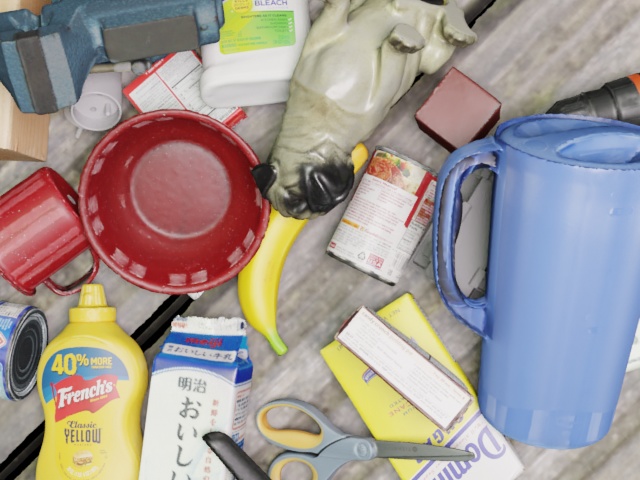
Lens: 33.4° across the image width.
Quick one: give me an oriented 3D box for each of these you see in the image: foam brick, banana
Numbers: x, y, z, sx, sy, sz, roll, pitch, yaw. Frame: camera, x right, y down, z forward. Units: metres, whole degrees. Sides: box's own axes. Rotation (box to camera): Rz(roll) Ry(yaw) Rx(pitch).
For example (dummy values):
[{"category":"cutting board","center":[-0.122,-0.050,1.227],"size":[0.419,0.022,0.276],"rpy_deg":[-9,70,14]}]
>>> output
[{"category":"foam brick","center":[0.115,-0.103,0.892],"size":[0.051,0.078,0.053],"rpy_deg":[40,93,8]},{"category":"banana","center":[-0.025,-0.002,0.931],"size":[0.069,0.037,0.198],"rpy_deg":[22,91,-3]}]

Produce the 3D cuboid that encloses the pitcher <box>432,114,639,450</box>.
[{"category":"pitcher","center":[0.176,0.032,0.813],"size":[0.149,0.144,0.243],"rpy_deg":[22,118,37]}]

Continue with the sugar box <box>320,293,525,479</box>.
[{"category":"sugar box","center":[0.086,0.142,0.897],"size":[0.093,0.048,0.176],"rpy_deg":[-35,81,6]}]

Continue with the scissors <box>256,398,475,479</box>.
[{"category":"scissors","center":[0.029,0.190,0.887],"size":[0.202,0.016,0.096],"rpy_deg":[15,102,30]}]

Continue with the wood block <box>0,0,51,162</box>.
[{"category":"wood block","center":[-0.295,-0.179,0.956],"size":[0.090,0.090,0.206],"rpy_deg":[3,87,8]}]

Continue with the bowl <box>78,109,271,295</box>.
[{"category":"bowl","center":[-0.122,-0.037,0.917],"size":[0.162,0.055,0.162],"rpy_deg":[0,107,-1]}]

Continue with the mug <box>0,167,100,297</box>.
[{"category":"mug","center":[-0.242,-0.002,0.945],"size":[0.081,0.093,0.117],"rpy_deg":[-36,112,0]}]

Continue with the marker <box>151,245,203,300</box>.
[{"category":"marker","center":[-0.152,0.009,0.957],"size":[0.121,0.020,0.020],"rpy_deg":[38,93,9]}]

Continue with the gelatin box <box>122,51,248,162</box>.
[{"category":"gelatin box","center":[-0.120,-0.122,0.955],"size":[0.073,0.030,0.089],"rpy_deg":[-40,81,3]}]

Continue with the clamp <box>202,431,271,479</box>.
[{"category":"clamp","center":[-0.024,0.263,0.871],"size":[0.209,0.036,0.164],"rpy_deg":[21,85,-16]}]

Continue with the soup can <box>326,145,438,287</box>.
[{"category":"soup can","center":[0.056,-0.020,0.901],"size":[0.068,0.068,0.102],"rpy_deg":[26,91,10]}]

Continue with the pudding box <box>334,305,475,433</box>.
[{"category":"pudding box","center":[0.065,0.098,0.833],"size":[0.113,0.090,0.039],"rpy_deg":[38,90,7]}]

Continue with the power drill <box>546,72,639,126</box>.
[{"category":"power drill","center":[0.288,-0.048,0.859],"size":[0.184,0.057,0.187],"rpy_deg":[-14,83,0]}]

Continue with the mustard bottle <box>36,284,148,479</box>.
[{"category":"mustard bottle","center":[-0.199,0.135,0.938],"size":[0.096,0.058,0.191],"rpy_deg":[-2,86,10]}]

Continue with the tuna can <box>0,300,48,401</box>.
[{"category":"tuna can","center":[-0.271,0.098,0.937],"size":[0.034,0.086,0.086],"rpy_deg":[9,88,8]}]

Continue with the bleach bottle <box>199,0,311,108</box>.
[{"category":"bleach bottle","center":[-0.067,-0.245,0.928],"size":[0.102,0.068,0.251],"rpy_deg":[-7,77,-6]}]
